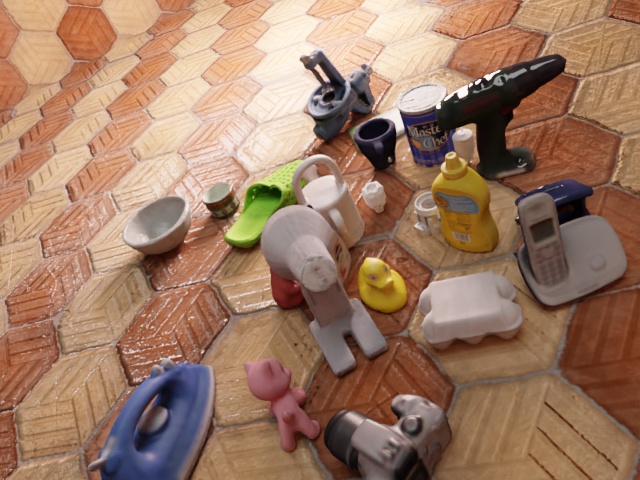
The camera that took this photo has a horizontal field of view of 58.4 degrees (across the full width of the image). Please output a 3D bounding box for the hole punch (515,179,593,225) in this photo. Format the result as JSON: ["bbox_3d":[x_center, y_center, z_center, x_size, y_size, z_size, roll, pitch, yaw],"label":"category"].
[{"bbox_3d":[0.381,-0.060,0.944,0.108,0.091,0.101,-22,40,5],"label":"hole punch"}]

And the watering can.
[{"bbox_3d":[0.005,-0.079,1.084,0.101,0.194,0.172,-43,43,-19],"label":"watering can"}]

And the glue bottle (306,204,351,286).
[{"bbox_3d":[0.009,0.004,1.008,0.037,0.173,0.078,-6,44,23],"label":"glue bottle"}]

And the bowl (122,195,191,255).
[{"bbox_3d":[-0.359,-0.022,1.308,0.167,0.075,0.167,-15,41,14],"label":"bowl"}]

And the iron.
[{"bbox_3d":[-0.253,0.273,0.883,0.118,0.142,0.258,-2,46,26],"label":"iron"}]

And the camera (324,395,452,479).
[{"bbox_3d":[0.079,0.260,0.752,0.136,0.101,0.143,19,57,40],"label":"camera"}]

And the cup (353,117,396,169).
[{"bbox_3d":[0.129,-0.191,1.216,0.091,0.095,0.117,-19,40,9],"label":"cup"}]

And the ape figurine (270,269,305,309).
[{"bbox_3d":[-0.060,0.073,1.034,0.076,0.092,0.077,-35,41,-10],"label":"ape figurine"}]

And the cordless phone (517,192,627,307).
[{"bbox_3d":[0.356,-0.003,0.823,0.147,0.185,0.094,-26,40,1],"label":"cordless phone"}]

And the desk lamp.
[{"bbox_3d":[0.003,0.069,0.910,0.118,0.214,0.202,-30,40,-4],"label":"desk lamp"}]

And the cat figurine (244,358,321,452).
[{"bbox_3d":[-0.063,0.229,0.848,0.067,0.118,0.127,-31,40,-5],"label":"cat figurine"}]

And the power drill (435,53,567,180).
[{"bbox_3d":[0.335,-0.219,1.047,0.229,0.209,0.075,-13,42,16],"label":"power drill"}]

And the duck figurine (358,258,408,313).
[{"bbox_3d":[0.096,0.064,0.966,0.077,0.086,0.104,-34,40,-9],"label":"duck figurine"}]

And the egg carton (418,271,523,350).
[{"bbox_3d":[0.224,0.107,0.864,0.150,0.070,0.107,-14,41,15],"label":"egg carton"}]

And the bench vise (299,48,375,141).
[{"bbox_3d":[0.031,-0.377,1.370,0.121,0.220,0.208,9,51,35],"label":"bench vise"}]
